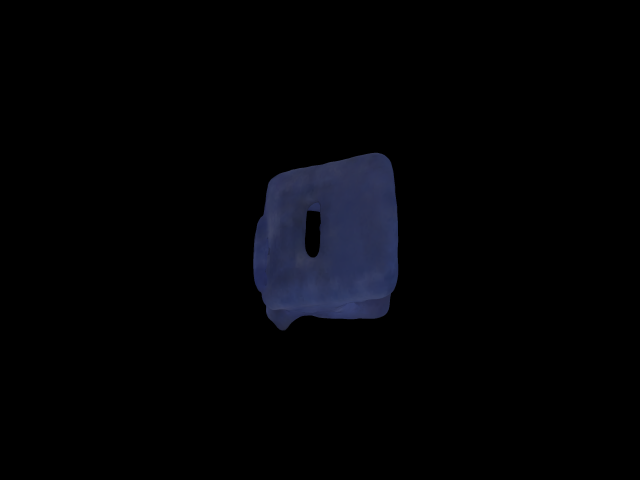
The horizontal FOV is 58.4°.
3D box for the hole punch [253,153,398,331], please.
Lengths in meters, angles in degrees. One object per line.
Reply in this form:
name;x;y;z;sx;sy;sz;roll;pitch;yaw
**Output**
hole punch;0.004;0.001;0.400;0.101;0.091;0.108;0;69;0
